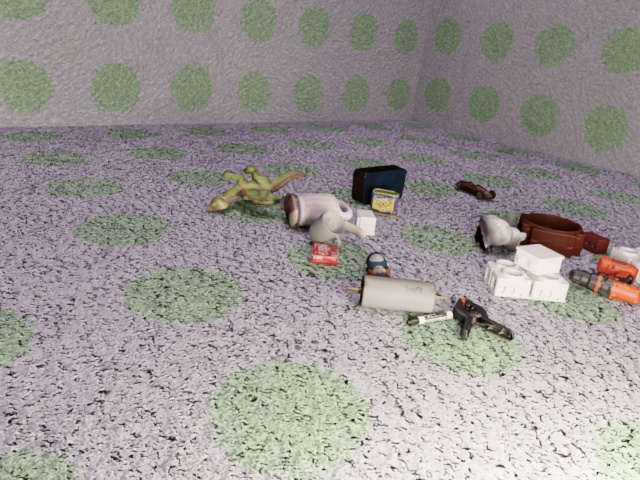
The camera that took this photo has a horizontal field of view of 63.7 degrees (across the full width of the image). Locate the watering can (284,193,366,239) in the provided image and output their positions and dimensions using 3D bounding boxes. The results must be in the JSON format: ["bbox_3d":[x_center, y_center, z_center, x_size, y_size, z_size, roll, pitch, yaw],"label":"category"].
[{"bbox_3d":[0.005,-0.084,1.660,0.224,0.102,0.353,-1,23,-16],"label":"watering can"}]

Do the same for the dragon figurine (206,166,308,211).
[{"bbox_3d":[-0.201,-0.169,1.808,0.412,0.119,0.247,-13,32,-18],"label":"dragon figurine"}]

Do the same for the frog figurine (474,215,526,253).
[{"bbox_3d":[0.586,-0.024,1.651,0.159,0.122,0.137,-7,2,-2],"label":"frog figurine"}]
